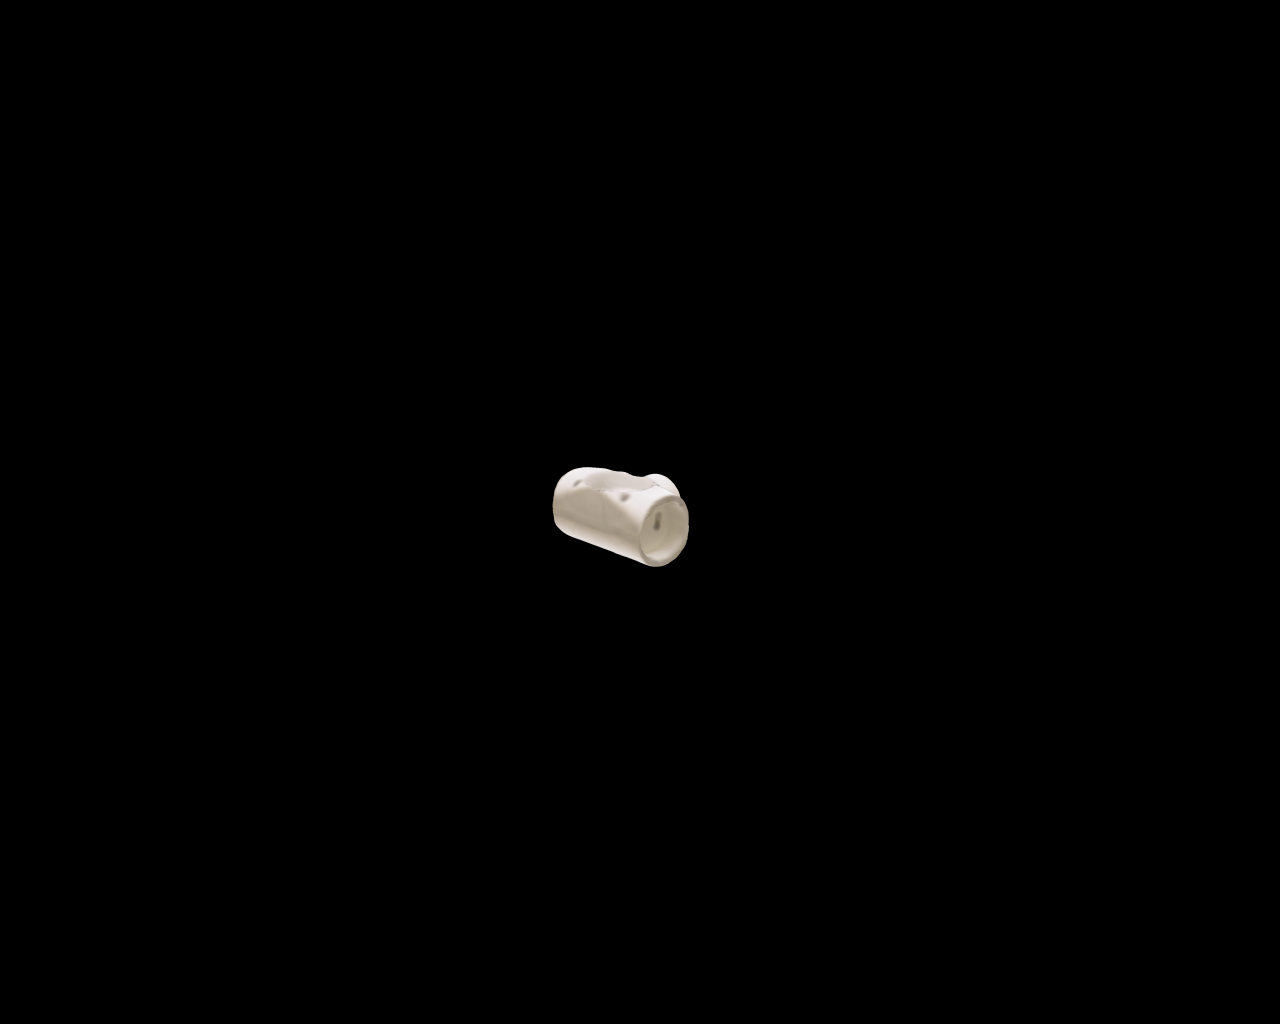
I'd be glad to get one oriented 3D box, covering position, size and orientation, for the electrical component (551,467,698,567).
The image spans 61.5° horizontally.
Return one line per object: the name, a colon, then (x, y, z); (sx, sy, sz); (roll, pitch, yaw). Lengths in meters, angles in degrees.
electrical component: (0.001, -0.003, 0.650); (0.079, 0.044, 0.077); (-18, 26, -41)
